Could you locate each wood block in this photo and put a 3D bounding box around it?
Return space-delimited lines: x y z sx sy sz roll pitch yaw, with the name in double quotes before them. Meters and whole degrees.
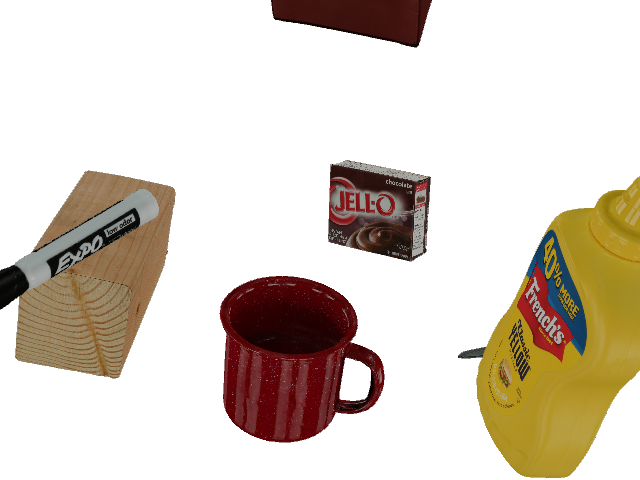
"wood block" -0.194 0.023 0.947 0.090 0.091 0.206 11 25 -2

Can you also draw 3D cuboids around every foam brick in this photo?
"foam brick" 0.018 -0.138 0.529 0.078 0.053 0.051 13 -25 10

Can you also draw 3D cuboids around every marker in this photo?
"marker" -0.139 0.005 0.587 0.020 0.020 0.120 0 27 46

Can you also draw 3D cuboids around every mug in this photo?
"mug" -0.013 0.086 0.732 0.117 0.081 0.093 13 32 10

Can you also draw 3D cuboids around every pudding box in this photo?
"pudding box" 0.063 -0.034 1.163 0.114 0.090 0.039 13 22 31

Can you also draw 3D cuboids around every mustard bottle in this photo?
"mustard bottle" 0.142 0.040 0.581 0.058 0.096 0.192 5 -45 -13

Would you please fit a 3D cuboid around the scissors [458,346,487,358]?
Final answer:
"scissors" 0.197 0.069 0.873 0.201 0.016 0.096 3 32 -12
